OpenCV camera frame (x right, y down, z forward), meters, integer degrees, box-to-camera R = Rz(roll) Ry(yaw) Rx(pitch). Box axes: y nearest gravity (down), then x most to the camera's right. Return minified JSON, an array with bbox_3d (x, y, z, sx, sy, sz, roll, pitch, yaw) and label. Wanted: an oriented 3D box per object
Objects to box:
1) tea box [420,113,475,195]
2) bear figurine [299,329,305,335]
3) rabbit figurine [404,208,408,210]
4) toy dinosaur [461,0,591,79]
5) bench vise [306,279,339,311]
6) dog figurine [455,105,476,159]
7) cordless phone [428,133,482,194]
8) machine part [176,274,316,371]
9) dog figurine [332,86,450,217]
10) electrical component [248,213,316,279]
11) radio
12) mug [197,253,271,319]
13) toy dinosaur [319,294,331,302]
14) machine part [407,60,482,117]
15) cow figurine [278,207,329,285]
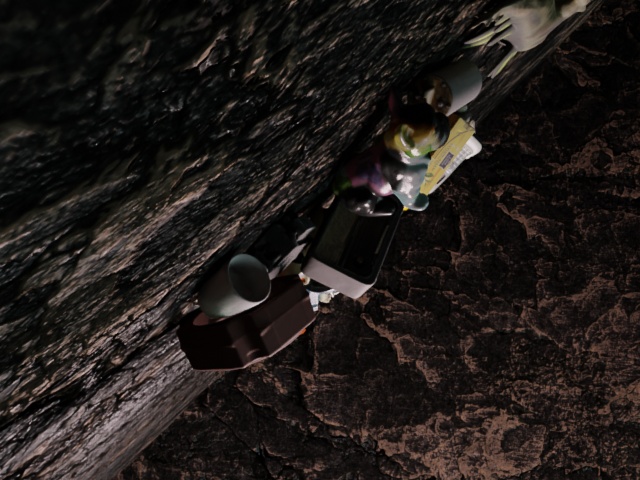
[{"bbox_3d":[0.229,-0.192,1.127,0.068,0.098,0.169,21,111,-43],"label":"tea box"},{"bbox_3d":[-0.135,0.197,1.308,0.120,0.132,0.196,-19,178,21],"label":"bear figurine"},{"bbox_3d":[0.204,-0.121,1.593,0.162,0.121,0.173,-37,-171,-37],"label":"rabbit figurine"},{"bbox_3d":[0.327,-0.352,0.855,0.198,0.105,0.471,-43,170,26],"label":"toy dinosaur"},{"bbox_3d":[-0.029,0.070,1.215,0.224,0.129,0.240,-7,142,14],"label":"bench vise"},{"bbox_3d":[0.286,-0.252,1.365,0.190,0.121,0.172,-23,131,-18],"label":"dog figurine"},{"bbox_3d":[0.278,-0.210,1.287,0.184,0.146,0.089,-50,-150,16],"label":"cordless phone"},{"bbox_3d":[-0.124,0.142,0.925,0.202,0.087,0.201,-16,-169,39],"label":"machine part"},{"bbox_3d":[0.103,-0.134,0.835,0.192,0.108,0.219,-7,153,8],"label":"dog figurine"},{"bbox_3d":[-0.069,0.012,0.925,0.134,0.058,0.115,-45,176,17],"label":"electrical component"},{"bbox_3d":[0.067,-0.012,1.020,0.229,0.131,0.073,-63,-174,-32],"label":"radio"},{"bbox_3d":[-0.135,0.073,0.836,0.107,0.080,0.109,-32,-173,33],"label":"mug"},{"bbox_3d":[-0.062,0.129,1.551,0.405,0.131,0.192,-30,150,-36],"label":"toy dinosaur"},{"bbox_3d":[0.210,-0.249,0.893,0.079,0.079,0.243,-49,173,38],"label":"machine part"},{"bbox_3d":[-0.020,0.014,1.063,0.195,0.127,0.085,-57,-179,-29],"label":"cow figurine"}]
